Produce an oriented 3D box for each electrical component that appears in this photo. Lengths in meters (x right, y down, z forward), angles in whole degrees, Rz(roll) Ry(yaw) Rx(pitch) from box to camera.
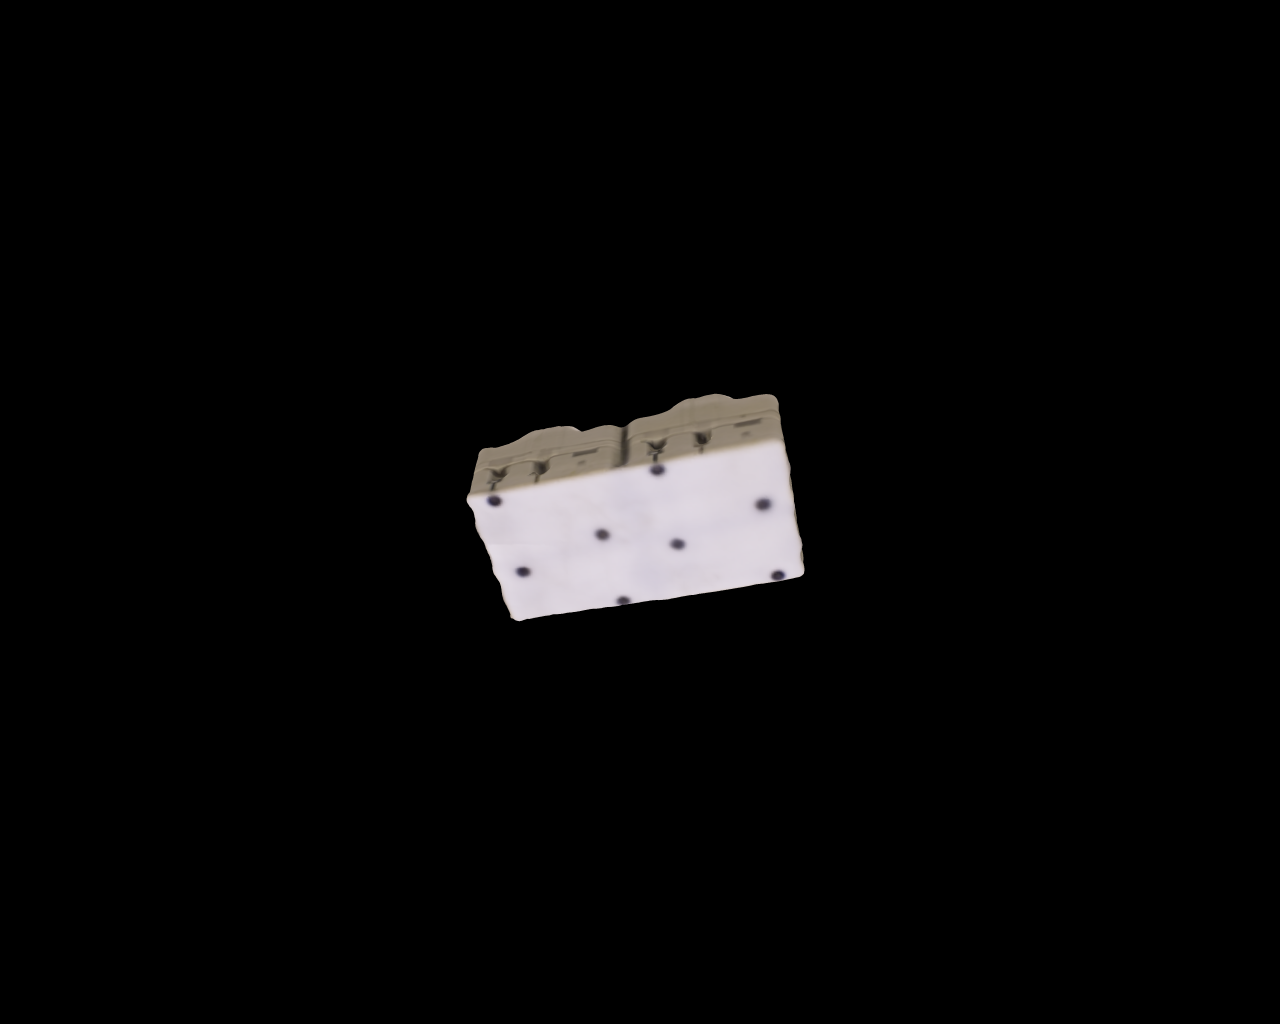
[{"bbox_3d":[0.001,-0.003,0.650,0.186,0.105,0.060,-10,36,8],"label":"electrical component"}]
